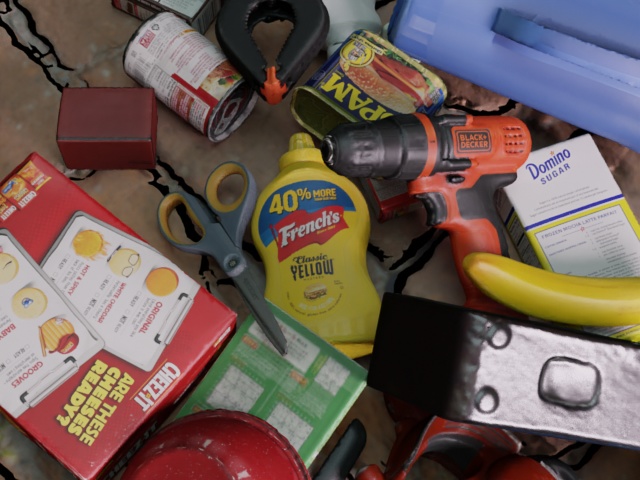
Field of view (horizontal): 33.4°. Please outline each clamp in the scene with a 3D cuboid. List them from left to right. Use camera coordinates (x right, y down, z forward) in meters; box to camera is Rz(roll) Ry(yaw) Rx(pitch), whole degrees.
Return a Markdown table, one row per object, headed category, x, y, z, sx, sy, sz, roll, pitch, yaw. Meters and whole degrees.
| category | x | y | z | sx | sy | sz | roll | pitch | yaw |
| --- | --- | --- | --- | --- | --- | --- | --- | --- | --- |
| clamp | -0.038 | 0.206 | 0.777 | 0.120 | 0.039 | 0.171 | 5 | 67 | 17 |
| clamp | -0.030 | -0.208 | 0.894 | 0.164 | 0.036 | 0.210 | -10 | 61 | 1 |

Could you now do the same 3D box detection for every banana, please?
| category | x | y | z | sx | sy | sz | roll | pitch | yaw |
| --- | --- | --- | --- | --- | --- | --- | --- | --- | --- |
| banana | 0.196 | 0.036 | 0.794 | 0.197 | 0.070 | 0.037 | 2 | 45 | -8 |

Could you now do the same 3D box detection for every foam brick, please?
| category | x | y | z | sx | sy | sz | roll | pitch | yaw |
| --- | --- | --- | --- | --- | --- | --- | --- | --- | --- |
| foam brick | -0.176 | -0.093 | 0.892 | 0.078 | 0.053 | 0.051 | 0 | 66 | -5 |

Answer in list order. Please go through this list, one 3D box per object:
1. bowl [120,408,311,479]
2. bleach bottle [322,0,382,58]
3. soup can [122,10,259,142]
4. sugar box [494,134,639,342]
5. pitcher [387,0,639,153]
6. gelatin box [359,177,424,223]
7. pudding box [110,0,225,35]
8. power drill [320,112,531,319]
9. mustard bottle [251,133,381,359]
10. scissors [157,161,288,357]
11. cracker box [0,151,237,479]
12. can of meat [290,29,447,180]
| category | x | y | z | sx | sy | sz | roll | pitch | yaw |
| --- | --- | --- | --- | --- | --- | --- | --- | --- | --- |
| bowl | -0.086 | 0.191 | 0.731 | 0.162 | 0.055 | 0.162 | -7 | 69 | 18 |
| bleach bottle | 0.025 | -0.268 | 0.976 | 0.102 | 0.068 | 0.251 | -1 | 69 | -5 |
| soup can | -0.109 | -0.140 | 0.908 | 0.102 | 0.068 | 0.068 | 38 | 70 | 13 |
| sugar box | 0.215 | 0.006 | 0.874 | 0.093 | 0.048 | 0.176 | -18 | 66 | -10 |
| pitcher | 0.184 | -0.170 | 0.878 | 0.243 | 0.149 | 0.145 | 19 | 63 | -2 |
| gelatin box | 0.067 | -0.068 | 0.907 | 0.073 | 0.030 | 0.089 | -20 | 68 | -10 |
| pudding box | -0.125 | -0.245 | 0.970 | 0.090 | 0.039 | 0.113 | 26 | 65 | 10 |
| power drill | 0.090 | -0.005 | 0.812 | 0.184 | 0.057 | 0.187 | -5 | 89 | -28 |
| mustard bottle | -0.006 | 0.001 | 0.856 | 0.096 | 0.058 | 0.191 | -10 | 66 | 7 |
| scissors | -0.056 | 0.003 | 0.827 | 0.096 | 0.016 | 0.202 | -48 | 50 | -7 |
| cracker box | -0.195 | 0.061 | 0.814 | 0.214 | 0.072 | 0.164 | 38 | 71 | 12 |
| can of meat | 0.041 | -0.113 | 0.876 | 0.102 | 0.057 | 0.083 | 37 | 67 | 8 |
